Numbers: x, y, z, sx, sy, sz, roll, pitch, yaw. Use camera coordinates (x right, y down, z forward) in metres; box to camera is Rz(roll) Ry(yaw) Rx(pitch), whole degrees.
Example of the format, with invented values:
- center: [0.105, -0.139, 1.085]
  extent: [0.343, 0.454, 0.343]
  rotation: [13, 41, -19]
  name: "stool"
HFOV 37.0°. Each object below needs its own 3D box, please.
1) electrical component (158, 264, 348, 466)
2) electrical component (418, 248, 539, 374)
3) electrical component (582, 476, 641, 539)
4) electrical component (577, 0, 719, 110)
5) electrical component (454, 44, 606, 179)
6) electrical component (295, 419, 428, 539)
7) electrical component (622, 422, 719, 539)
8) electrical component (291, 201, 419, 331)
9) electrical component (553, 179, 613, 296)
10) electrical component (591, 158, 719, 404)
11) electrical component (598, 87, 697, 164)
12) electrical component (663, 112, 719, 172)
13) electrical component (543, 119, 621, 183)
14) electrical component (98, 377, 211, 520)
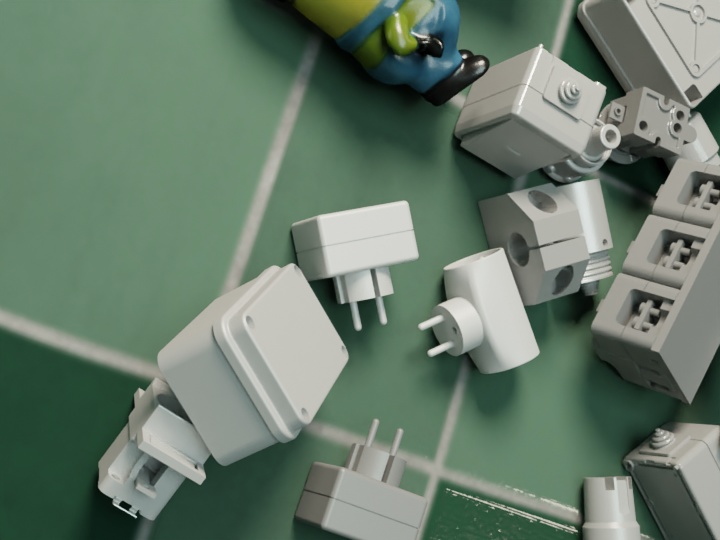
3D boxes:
- center: [-0.058, 0.051, 0.625]
  extent: [0.057, 0.113, 0.078]
  rotation: [-27, 100, 19]
  name: "electrical component"
- center: [0.075, 0.034, 0.731]
  extent: [0.079, 0.043, 0.077]
  rotation: [-22, 95, -25]
  name: "electrical component"
- center: [0.179, 0.172, 0.771]
  extent: [0.040, 0.040, 0.046]
  rotation: [3, 79, -25]
  name: "electrical component"
- center: [0.239, -0.188, 0.820]
  extent: [0.109, 0.056, 0.108]
  rotation: [-41, 103, -22]
  name: "electrical component"
- center: [0.117, -0.105, 0.733]
  extent: [0.062, 0.096, 0.061]
  rotation: [28, 75, -21]
  name: "electrical component"
- center: [0.007, 0.135, 0.688]
  extent: [0.066, 0.047, 0.076]
  rotation: [24, 76, -21]
  name: "electrical component"
- center: [0.246, 0.152, 0.791]
  extent: [0.061, 0.062, 0.096]
  rotation: [-33, 99, -24]
  name: "electrical component"
- center: [0.000, 0.000, 0.696]
  extent: [0.066, 0.047, 0.076]
  rotation: [-11, 90, -26]
  name: "electrical component"
- center: [0.159, -0.022, 0.775]
  extent: [0.043, 0.043, 0.081]
  rotation: [-12, 91, -26]
  name: "electrical component"
- center: [0.232, 0.006, 0.781]
  extent: [0.150, 0.062, 0.089]
  rotation: [-59, 139, -14]
  name: "electrical component"
- center: [0.205, -0.105, 0.797]
  extent: [0.066, 0.055, 0.048]
  rotation: [20, 78, -23]
  name: "electrical component"
- center: [0.258, -0.085, 0.829]
  extent: [0.040, 0.040, 0.078]
  rotation: [-37, 101, -23]
  name: "electrical component"
- center: [0.161, -0.090, 0.771]
  extent: [0.048, 0.062, 0.048]
  rotation: [2, 85, -25]
  name: "electrical component"
- center: [-0.119, 0.104, 0.621]
  extent: [0.042, 0.081, 0.063]
  rotation: [37, 94, -18]
  name: "electrical component"
